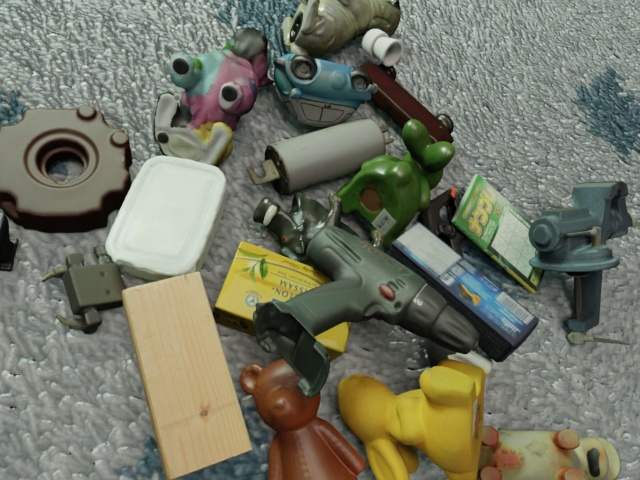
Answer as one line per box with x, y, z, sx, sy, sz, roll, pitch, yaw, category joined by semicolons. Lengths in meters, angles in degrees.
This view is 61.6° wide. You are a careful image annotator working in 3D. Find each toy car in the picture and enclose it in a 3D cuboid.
0.133;-0.216;0.888;0.202;0.053;0.089;46;52;11;toy car
0.001;-0.223;0.825;0.162;0.109;0.102;11;106;-10;toy car

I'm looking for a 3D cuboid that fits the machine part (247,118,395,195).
0.009;-0.125;0.796;0.243;0.079;0.079;-21;74;-25;machine part

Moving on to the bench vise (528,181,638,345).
0.402;0.034;0.814;0.223;0.129;0.240;-10;99;-43;bench vise

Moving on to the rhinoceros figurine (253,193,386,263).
-0.002;-0.002;0.746;0.190;0.073;0.112;33;72;-2;rhinoceros figurine

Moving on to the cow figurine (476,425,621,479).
0.282;0.281;0.681;0.195;0.127;0.085;1;65;-1;cow figurine

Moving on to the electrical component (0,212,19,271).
-0.392;-0.009;0.602;0.075;0.119;0.048;8;64;-16;electrical component

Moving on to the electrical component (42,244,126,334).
-0.281;0.060;0.648;0.078;0.045;0.102;-14;71;-52;electrical component

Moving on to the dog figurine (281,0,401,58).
0.046;-0.354;0.909;0.190;0.121;0.172;17;96;-28;dog figurine

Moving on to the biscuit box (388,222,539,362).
0.180;0.067;0.705;0.059;0.062;0.203;-37;67;-27;biscuit box

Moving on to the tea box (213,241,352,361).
-0.043;0.081;0.692;0.170;0.068;0.098;20;62;-8;tea box

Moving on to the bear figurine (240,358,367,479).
-0.021;0.222;0.596;0.120;0.132;0.195;-18;85;2;bear figurine

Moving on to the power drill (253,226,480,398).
0.045;0.084;0.603;0.232;0.086;0.207;41;50;22;power drill

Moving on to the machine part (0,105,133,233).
-0.330;-0.093;0.694;0.179;0.056;0.179;6;66;-13;machine part

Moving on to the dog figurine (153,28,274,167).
-0.139;-0.210;0.783;0.108;0.191;0.219;26;28;-1;dog figurine

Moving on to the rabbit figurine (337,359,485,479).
0.104;0.213;0.642;0.173;0.122;0.162;6;99;20;rabbit figurine

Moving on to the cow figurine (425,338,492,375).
0.178;0.153;0.725;0.098;0.068;0.167;19;59;-1;cow figurine

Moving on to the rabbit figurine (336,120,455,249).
0.124;-0.098;0.792;0.121;0.159;0.170;39;45;16;rabbit figurine
